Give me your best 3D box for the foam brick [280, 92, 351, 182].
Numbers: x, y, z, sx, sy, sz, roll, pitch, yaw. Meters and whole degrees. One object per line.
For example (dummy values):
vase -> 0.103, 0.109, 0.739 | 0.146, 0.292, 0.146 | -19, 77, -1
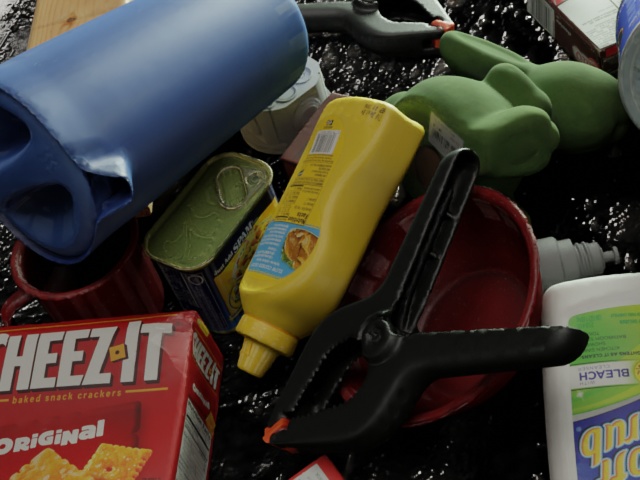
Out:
foam brick -> 0.015, -0.064, 0.807 | 0.053, 0.051, 0.078 | 20, 60, 30

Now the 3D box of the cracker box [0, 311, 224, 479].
cracker box -> -0.157, 0.151, 0.666 | 0.164, 0.072, 0.213 | -5, 50, 11

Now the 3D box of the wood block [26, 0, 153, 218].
wood block -> -0.189, -0.117, 0.884 | 0.091, 0.090, 0.206 | -10, 50, 9

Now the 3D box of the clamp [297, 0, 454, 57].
clamp -> 0.034, -0.193, 0.915 | 0.120, 0.039, 0.172 | -43, 53, -18

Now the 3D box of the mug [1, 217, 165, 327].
mug -> -0.170, 0.035, 0.759 | 0.117, 0.081, 0.093 | -37, 51, -15

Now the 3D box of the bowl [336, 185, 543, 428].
bowl -> 0.081, 0.048, 0.669 | 0.162, 0.055, 0.162 | -27, 47, 33

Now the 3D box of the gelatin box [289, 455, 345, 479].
gelatin box -> -0.011, 0.182, 0.627 | 0.089, 0.030, 0.073 | -34, 52, -11

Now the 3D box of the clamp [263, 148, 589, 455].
clamp -> 0.050, 0.064, 0.615 | 0.210, 0.036, 0.165 | -48, 39, 15

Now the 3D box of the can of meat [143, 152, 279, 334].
can of meat -> -0.067, 0.004, 0.753 | 0.058, 0.084, 0.102 | 19, 59, 29

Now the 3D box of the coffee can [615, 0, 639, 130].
coffee can -> 0.253, -0.130, 0.723 | 0.103, 0.103, 0.140 | -1, 23, 15

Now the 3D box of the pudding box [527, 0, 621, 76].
pudding box -> 0.231, -0.185, 0.853 | 0.090, 0.039, 0.113 | -25, 51, -6

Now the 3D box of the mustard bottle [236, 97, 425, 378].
mustard bottle -> -0.004, 0.001, 0.702 | 0.096, 0.058, 0.191 | 11, 72, 61

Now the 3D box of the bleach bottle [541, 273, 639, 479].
bleach bottle -> 0.180, 0.138, 0.587 | 0.103, 0.068, 0.251 | -6, 53, 11

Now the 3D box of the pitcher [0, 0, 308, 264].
pitcher -> -0.128, -0.104, 0.739 | 0.149, 0.145, 0.242 | 48, 53, 2
